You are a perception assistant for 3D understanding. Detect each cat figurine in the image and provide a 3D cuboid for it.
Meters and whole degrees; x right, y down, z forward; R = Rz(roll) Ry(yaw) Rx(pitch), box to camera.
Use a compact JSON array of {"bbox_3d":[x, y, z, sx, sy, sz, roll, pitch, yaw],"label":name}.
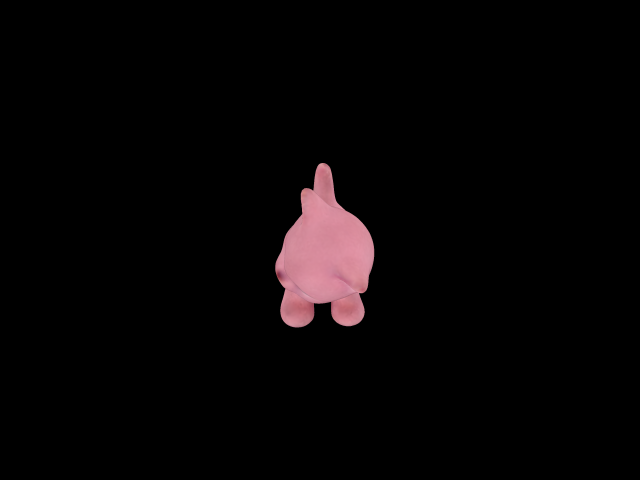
[{"bbox_3d":[0.004,0.001,0.400,0.067,0.118,0.127,0,46,0],"label":"cat figurine"}]
